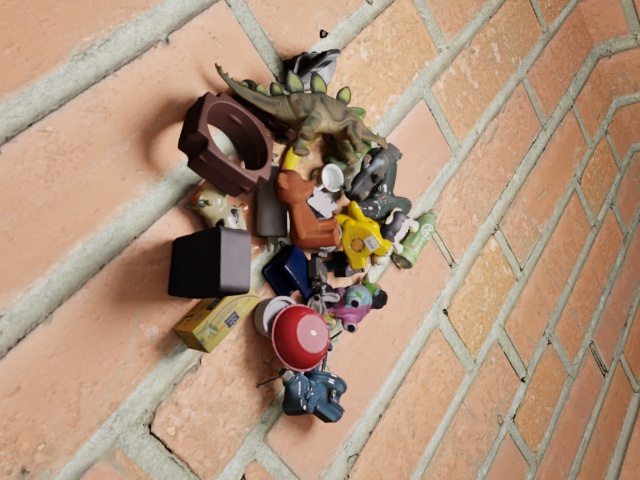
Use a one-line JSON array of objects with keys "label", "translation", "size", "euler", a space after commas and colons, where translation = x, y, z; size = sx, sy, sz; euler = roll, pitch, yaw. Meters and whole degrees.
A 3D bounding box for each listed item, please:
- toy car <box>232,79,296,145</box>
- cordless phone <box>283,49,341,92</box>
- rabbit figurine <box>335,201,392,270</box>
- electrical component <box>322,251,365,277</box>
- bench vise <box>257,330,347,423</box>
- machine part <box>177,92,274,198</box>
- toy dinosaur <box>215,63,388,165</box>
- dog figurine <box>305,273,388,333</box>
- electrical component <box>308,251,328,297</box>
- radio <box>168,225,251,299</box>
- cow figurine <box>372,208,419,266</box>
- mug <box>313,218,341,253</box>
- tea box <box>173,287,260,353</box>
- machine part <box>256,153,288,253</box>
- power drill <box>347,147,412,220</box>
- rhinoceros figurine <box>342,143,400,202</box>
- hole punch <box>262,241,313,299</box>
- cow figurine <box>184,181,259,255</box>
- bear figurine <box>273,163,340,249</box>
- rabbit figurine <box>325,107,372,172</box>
[{"label": "toy car", "translation": [-0.128, -0.311, 1.320], "size": [0.202, 0.053, 0.089], "euler": [29, 66, -33]}, {"label": "cordless phone", "translation": [0.008, -0.445, 1.354], "size": [0.146, 0.184, 0.088], "euler": [-19, 95, -39]}, {"label": "rabbit figurine", "translation": [0.105, -0.017, 1.426], "size": [0.162, 0.122, 0.173], "euler": [48, 23, 0]}, {"label": "electrical component", "translation": [0.063, 0.063, 1.455], "size": [0.119, 0.048, 0.074], "euler": [-6, 90, -41]}, {"label": "bench vise", "translation": [-0.015, 0.333, 1.335], "size": [0.223, 0.129, 0.241], "euler": [36, 45, -22]}, {"label": "machine part", "translation": [-0.204, -0.208, 1.184], "size": [0.201, 0.087, 0.201], "euler": [35, 41, -35]}, {"label": "toy dinosaur", "translation": [-0.028, -0.303, 1.292], "size": [0.471, 0.105, 0.198], "euler": [12, 61, -28]}, {"label": "dog figurine", "translation": [0.076, 0.155, 1.428], "size": [0.219, 0.192, 0.108], "euler": [-37, 132, -66]}, {"label": "electrical component", "translation": [0.000, 0.078, 1.318], "size": [0.078, 0.045, 0.102], "euler": [50, 29, -40]}, {"label": "radio", "translation": [-0.229, 0.050, 1.100], "size": [0.073, 0.230, 0.131], "euler": [10, 76, -39]}, {"label": "cow figurine", "translation": [0.196, -0.008, 1.522], "size": [0.167, 0.068, 0.098], "euler": [-53, 133, 1]}, {"label": "mug", "translation": [-0.003, -0.004, 1.373], "size": [0.110, 0.107, 0.081], "euler": [4, 74, 0]}, {"label": "tea box", "translation": [-0.226, 0.162, 1.178], "size": [0.169, 0.098, 0.068], "euler": [-47, 115, -34]}, {"label": "machine part", "translation": [-0.116, -0.090, 1.297], "size": [0.079, 0.079, 0.243], "euler": [2, 86, -39]}, {"label": "power drill", "translation": [0.173, -0.158, 1.540], "size": [0.232, 0.086, 0.207], "euler": [6, 79, -37]}, {"label": "rhinoceros figurine", "translation": [0.141, -0.177, 1.430], "size": [0.073, 0.112, 0.190], "euler": [40, 89, 15]}, {"label": "hole punch", "translation": [-0.061, 0.077, 1.328], "size": [0.142, 0.092, 0.116], "euler": [55, 53, -19]}, {"label": "cow figurine", "translation": [-0.223, -0.043, 1.206], "size": [0.127, 0.086, 0.194], "euler": [-24, 103, -45]}, {"label": "bear figurine", "translation": [-0.032, -0.082, 1.248], "size": [0.120, 0.132, 0.195], "euler": [-87, 167, -69]}, {"label": "rabbit figurine", "translation": [0.062, -0.293, 1.436], "size": [0.159, 0.121, 0.170], "euler": [-44, 100, -25]}]
